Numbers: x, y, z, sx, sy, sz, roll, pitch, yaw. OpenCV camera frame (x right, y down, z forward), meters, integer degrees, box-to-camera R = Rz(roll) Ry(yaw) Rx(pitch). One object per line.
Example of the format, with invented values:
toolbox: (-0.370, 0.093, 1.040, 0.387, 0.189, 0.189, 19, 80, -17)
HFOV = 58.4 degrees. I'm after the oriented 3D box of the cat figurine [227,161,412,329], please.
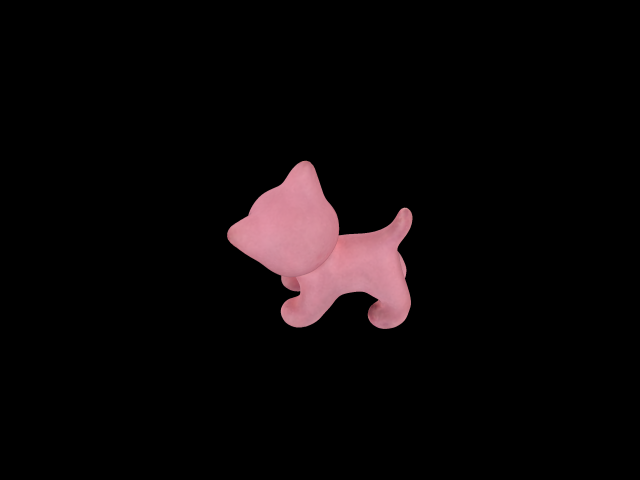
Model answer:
cat figurine: (0.004, 0.001, 0.400, 0.128, 0.118, 0.067, -2, 40, -2)
